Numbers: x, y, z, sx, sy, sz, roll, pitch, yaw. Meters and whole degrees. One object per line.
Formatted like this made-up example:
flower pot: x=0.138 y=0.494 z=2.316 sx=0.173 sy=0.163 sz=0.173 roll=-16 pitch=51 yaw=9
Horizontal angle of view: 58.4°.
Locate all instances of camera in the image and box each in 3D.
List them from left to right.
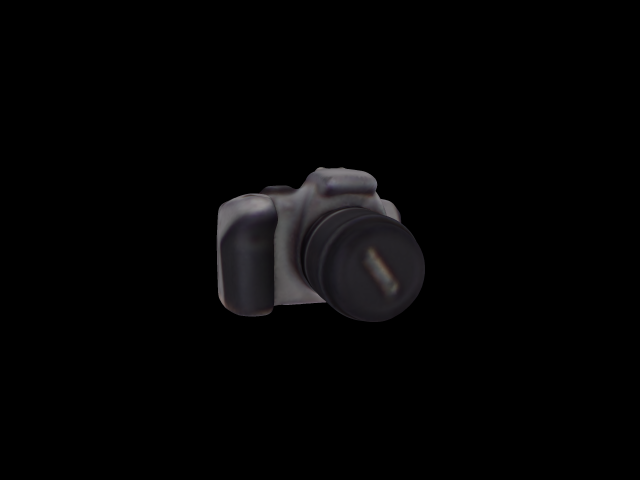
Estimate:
camera: x=0.004 y=0.001 z=0.400 sx=0.143 sy=0.101 sz=0.136 roll=-3 pitch=10 yaw=-15
